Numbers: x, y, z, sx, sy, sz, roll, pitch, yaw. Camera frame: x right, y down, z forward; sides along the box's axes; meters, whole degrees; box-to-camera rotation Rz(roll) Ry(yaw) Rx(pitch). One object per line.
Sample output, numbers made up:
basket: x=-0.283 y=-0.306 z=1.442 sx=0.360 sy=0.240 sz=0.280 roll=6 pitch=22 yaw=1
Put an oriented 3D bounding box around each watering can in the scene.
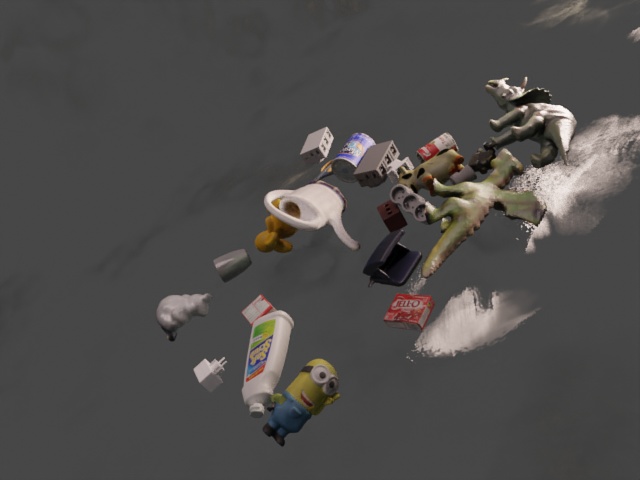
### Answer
watering can: x=0.005 y=-0.076 z=1.507 sx=0.350 sy=0.102 sz=0.228 roll=26 pitch=35 yaw=22

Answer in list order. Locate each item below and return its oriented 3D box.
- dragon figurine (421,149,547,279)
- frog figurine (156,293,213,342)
dragon figurine: x=0.373 y=-0.065 z=1.147 sx=0.242 sy=0.120 sz=0.420 roll=-6 pitch=41 yaw=30
frog figurine: x=-0.405 y=0.203 z=1.535 sx=0.158 sy=0.122 sz=0.139 roll=-39 pitch=7 yaw=17
